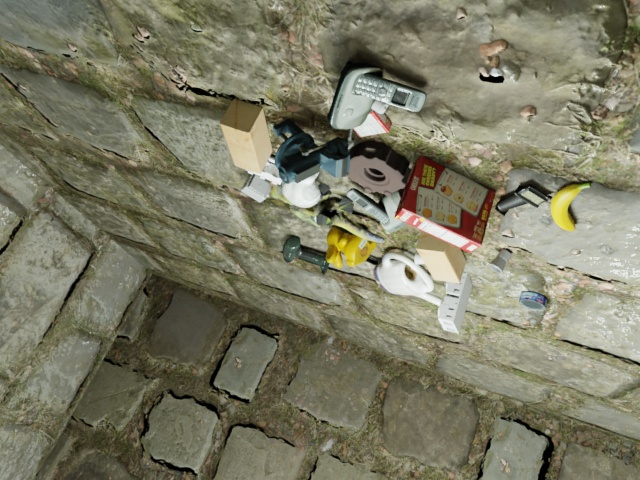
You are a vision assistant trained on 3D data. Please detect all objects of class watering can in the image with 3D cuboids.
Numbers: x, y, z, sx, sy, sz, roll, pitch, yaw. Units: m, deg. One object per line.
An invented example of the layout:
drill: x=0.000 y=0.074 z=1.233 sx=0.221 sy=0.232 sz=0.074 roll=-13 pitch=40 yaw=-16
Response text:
watering can: x=0.335 y=0.165 z=1.884 sx=0.344 sy=0.106 sz=0.223 roll=46 pitch=-28 yaw=-19

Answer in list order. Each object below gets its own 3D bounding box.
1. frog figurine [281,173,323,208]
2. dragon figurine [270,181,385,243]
frog figurine: x=-0.051 y=-0.172 z=1.509 sx=0.123 sy=0.139 sz=0.157 roll=-26 pitch=-17 yaw=-11
dragon figurine: x=0.005 y=-0.086 z=1.712 sx=0.408 sy=0.123 sz=0.242 roll=33 pitch=-11 yaw=-12
